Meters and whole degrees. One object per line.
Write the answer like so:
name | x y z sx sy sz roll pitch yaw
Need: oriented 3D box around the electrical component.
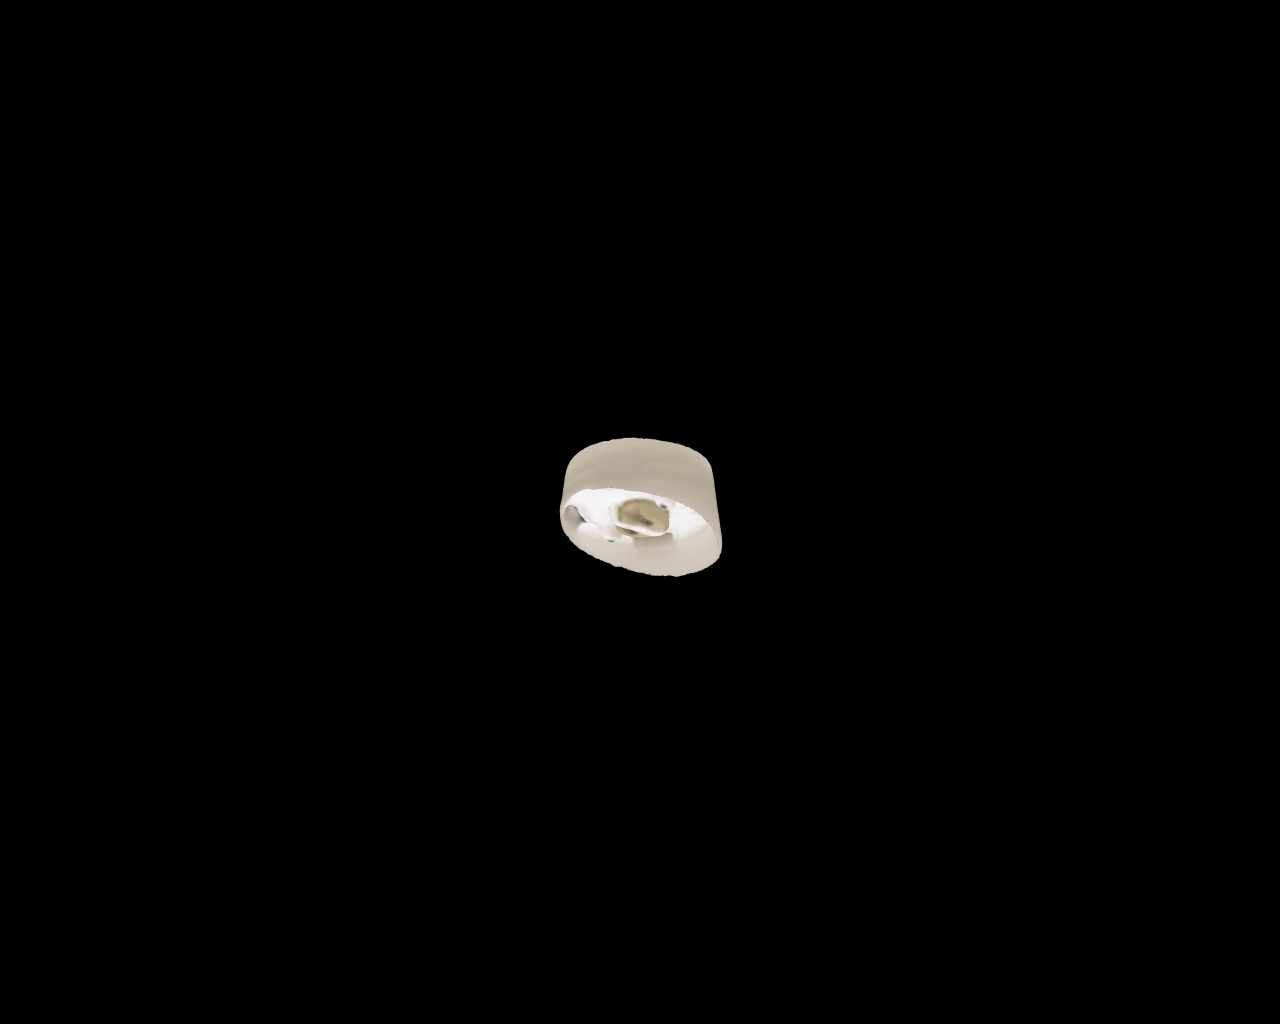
electrical component | 0.001 -0.003 0.650 0.099 0.064 0.099 0 -25 0
